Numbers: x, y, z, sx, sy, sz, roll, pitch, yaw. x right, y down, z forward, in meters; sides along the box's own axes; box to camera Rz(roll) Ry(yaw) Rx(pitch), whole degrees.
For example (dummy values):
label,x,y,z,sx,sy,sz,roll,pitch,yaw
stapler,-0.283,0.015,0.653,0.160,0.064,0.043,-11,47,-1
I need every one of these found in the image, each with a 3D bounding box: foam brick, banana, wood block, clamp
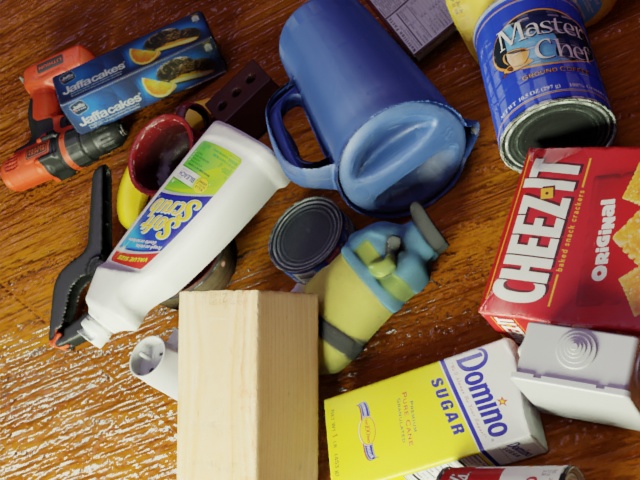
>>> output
label,x,y,z,sx,sy,sz,roll,pitch,yaw
foam brick,-0.080,-0.153,1.202,0.078,0.051,0.053,-43,46,4
banana,-0.188,-0.089,1.251,0.070,0.037,0.197,23,78,15
wood block,-0.062,0.147,0.913,0.090,0.090,0.206,-3,84,35
clamp,-0.243,0.025,1.194,0.165,0.036,0.210,38,90,26

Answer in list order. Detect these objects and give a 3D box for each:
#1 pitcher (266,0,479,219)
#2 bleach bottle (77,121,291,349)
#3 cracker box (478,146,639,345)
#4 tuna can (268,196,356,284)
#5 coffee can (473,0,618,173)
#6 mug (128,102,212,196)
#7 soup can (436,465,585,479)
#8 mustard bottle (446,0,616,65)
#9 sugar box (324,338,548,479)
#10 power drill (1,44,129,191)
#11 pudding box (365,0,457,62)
label,x,y,z,sx,sy,sz,roll,pitch,yaw
pitcher,0.032,-0.141,1.057,0.145,0.149,0.243,-51,40,22
bleach bottle,-0.143,0.003,1.049,0.103,0.068,0.250,31,79,40
cracker box,0.251,0.008,0.845,0.214,0.072,0.164,4,64,38
tuna can,-0.007,0.001,1.060,0.086,0.033,0.086,-18,52,25
coffee can,0.199,-0.143,0.959,0.103,0.102,0.140,-23,51,22
mug,-0.147,-0.094,1.177,0.093,0.081,0.117,4,78,36
soup can,0.143,0.203,0.797,0.102,0.068,0.068,-8,57,31
mustard bottle,0.222,-0.239,1.010,0.192,0.096,0.058,-22,30,23
sugar box,0.091,0.152,0.883,0.176,0.048,0.093,-24,50,22
power drill,-0.327,-0.164,1.382,0.185,0.057,0.187,-19,51,18
pudding box,0.115,-0.255,1.110,0.113,0.039,0.090,-38,84,11
